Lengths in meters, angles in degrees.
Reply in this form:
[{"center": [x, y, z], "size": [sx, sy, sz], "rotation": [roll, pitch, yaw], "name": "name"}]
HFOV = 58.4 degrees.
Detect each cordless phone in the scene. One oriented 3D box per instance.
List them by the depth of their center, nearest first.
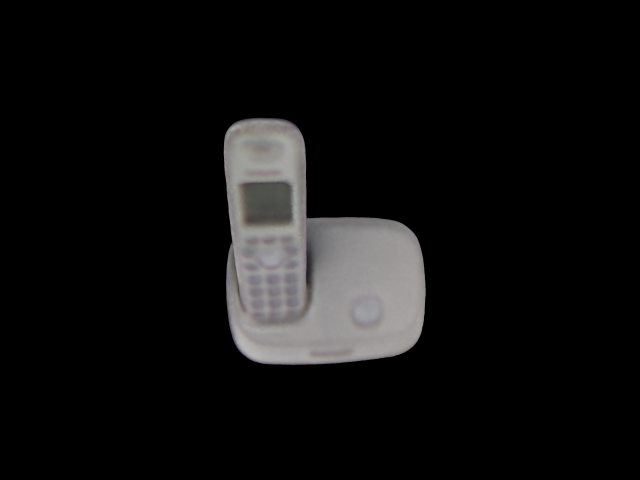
[{"center": [0.004, 0.001, 0.400], "size": [0.147, 0.185, 0.094], "rotation": [-4, 43, -4], "name": "cordless phone"}]
